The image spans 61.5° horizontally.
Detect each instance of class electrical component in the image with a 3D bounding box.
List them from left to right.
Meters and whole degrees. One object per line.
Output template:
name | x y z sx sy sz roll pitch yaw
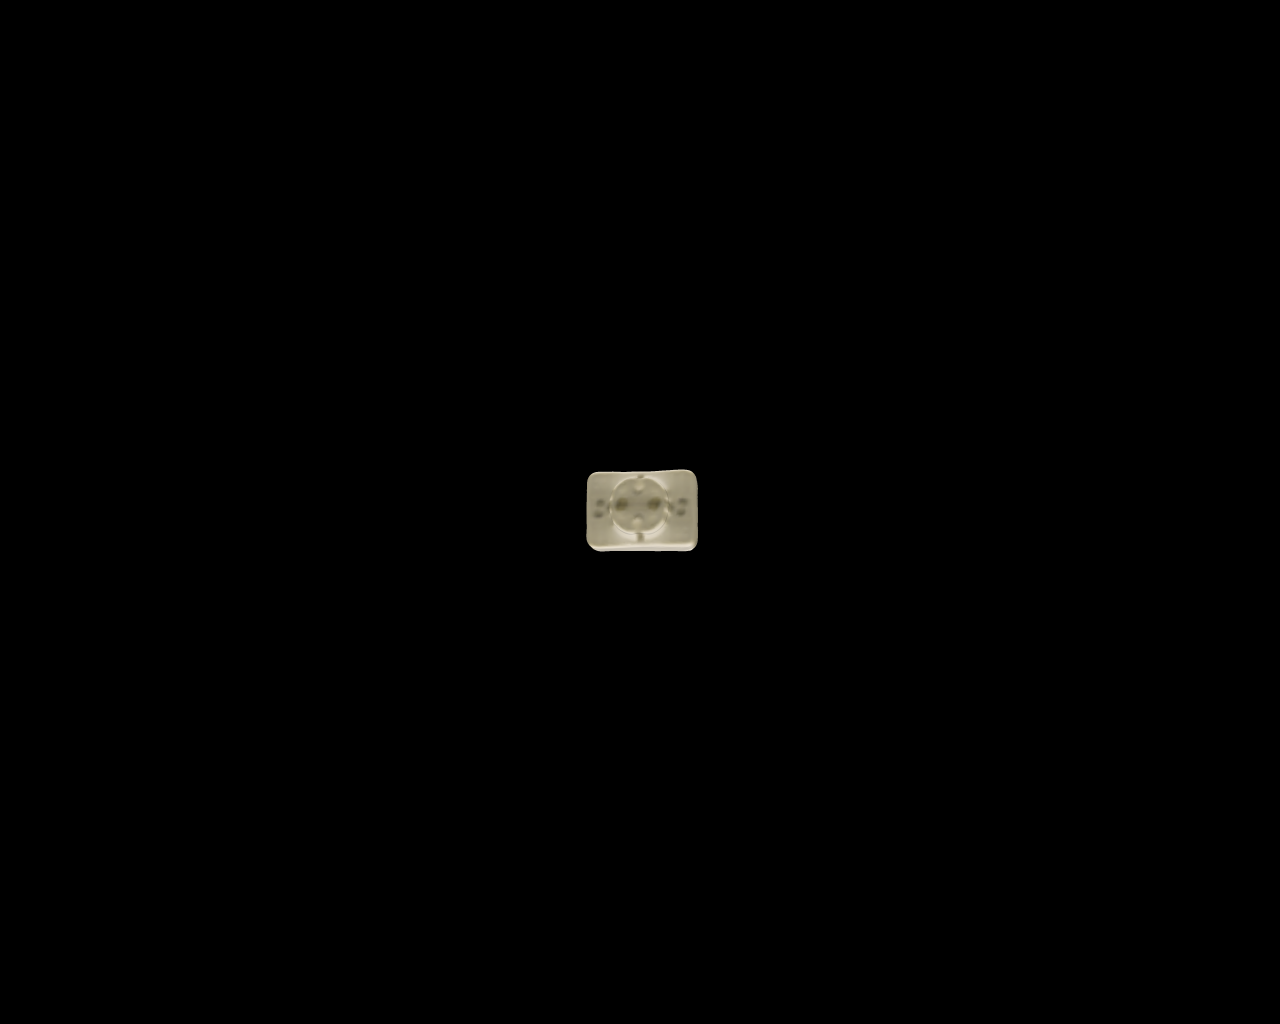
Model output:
electrical component | 0.001 -0.003 0.650 0.066 0.047 0.076 -1 -7 5
